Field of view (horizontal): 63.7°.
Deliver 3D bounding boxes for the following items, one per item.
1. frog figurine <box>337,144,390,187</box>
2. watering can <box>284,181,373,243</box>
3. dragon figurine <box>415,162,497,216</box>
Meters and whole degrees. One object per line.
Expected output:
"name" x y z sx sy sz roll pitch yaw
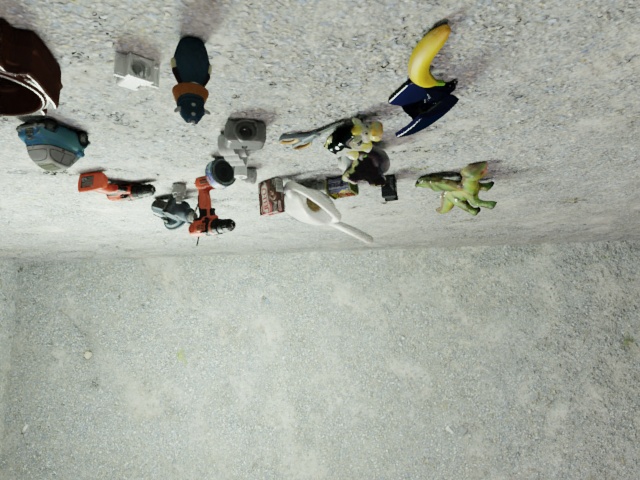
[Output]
"frog figurine" 0.117 -0.213 1.393 0.137 0.120 0.162 -11 -156 5
"watering can" 0.005 -0.087 1.723 0.344 0.105 0.224 37 167 -25
"dragon figurine" 0.430 -0.169 1.715 0.241 0.124 0.406 21 160 -20
